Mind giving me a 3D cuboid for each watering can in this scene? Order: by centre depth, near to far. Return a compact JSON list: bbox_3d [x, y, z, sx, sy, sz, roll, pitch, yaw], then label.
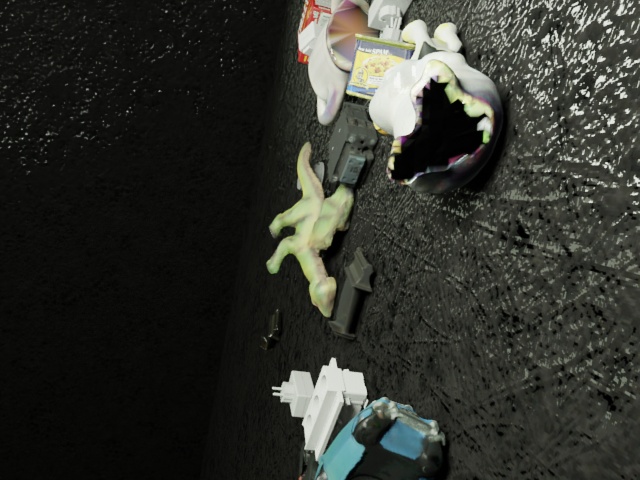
[{"bbox_3d":[0.041,-0.408,1.045,0.222,0.104,0.352,144,134,-70],"label":"watering can"}]

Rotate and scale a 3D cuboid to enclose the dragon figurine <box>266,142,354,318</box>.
[{"bbox_3d":[0.003,-0.052,1.030,0.240,0.122,0.416,-22,59,54],"label":"dragon figurine"}]

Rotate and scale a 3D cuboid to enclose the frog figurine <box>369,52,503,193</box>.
[{"bbox_3d":[0.115,-0.125,0.538,0.162,0.123,0.135,-87,-4,-71],"label":"frog figurine"}]
